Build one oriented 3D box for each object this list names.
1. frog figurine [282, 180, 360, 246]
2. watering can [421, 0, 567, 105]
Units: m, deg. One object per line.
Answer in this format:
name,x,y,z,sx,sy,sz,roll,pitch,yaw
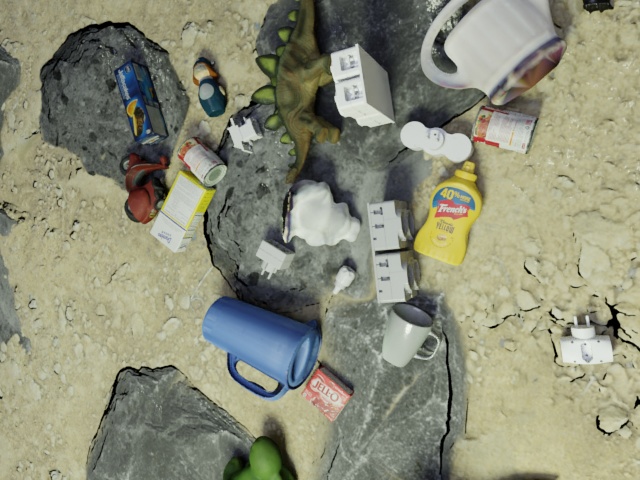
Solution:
frog figurine,0.003,-0.054,1.069,0.159,0.123,0.137,4,96,-13
watering can,0.345,-0.388,0.912,0.344,0.104,0.226,-40,76,18
